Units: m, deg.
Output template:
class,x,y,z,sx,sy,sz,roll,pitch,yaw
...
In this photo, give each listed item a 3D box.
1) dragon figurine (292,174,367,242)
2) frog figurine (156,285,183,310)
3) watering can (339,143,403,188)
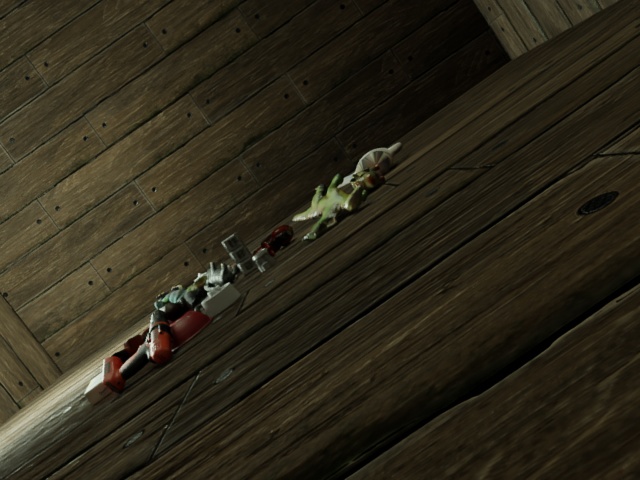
class,x,y,z,sx,sy,sz,roll,pitch,yaw
dragon figurine,0.005,-0.082,1.634,0.404,0.121,0.248,-31,15,40
frog figurine,-0.614,0.283,2.195,0.140,0.123,0.155,-49,-23,-35
watering can,0.187,-0.286,2.092,0.345,0.103,0.227,-33,8,15
